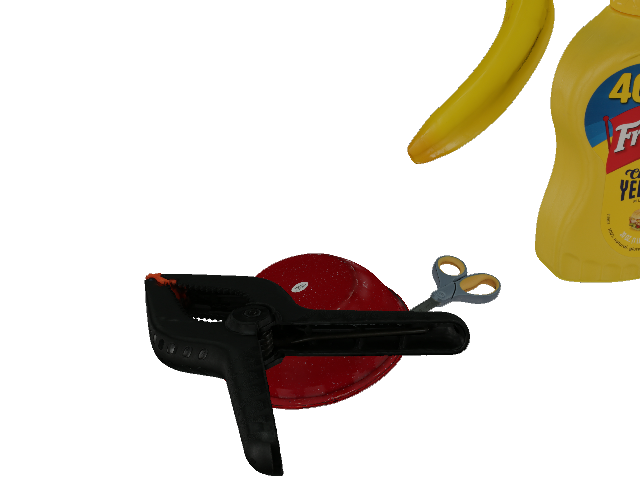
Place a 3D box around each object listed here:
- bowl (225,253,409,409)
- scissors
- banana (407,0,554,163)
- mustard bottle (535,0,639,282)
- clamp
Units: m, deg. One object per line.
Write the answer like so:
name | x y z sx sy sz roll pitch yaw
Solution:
bowl | -0.010 0.059 0.855 0.162 0.055 0.162 -10 34 7
scissors | 0.136 0.058 1.295 0.201 0.016 0.096 -8 39 -38
banana | 0.131 -0.134 0.804 0.070 0.197 0.037 0 -36 46
mustard bottle | 0.178 -0.072 0.609 0.096 0.192 0.058 -7 28 -12
clamp | -0.028 0.057 0.640 0.164 0.036 0.210 -22 29 -33
